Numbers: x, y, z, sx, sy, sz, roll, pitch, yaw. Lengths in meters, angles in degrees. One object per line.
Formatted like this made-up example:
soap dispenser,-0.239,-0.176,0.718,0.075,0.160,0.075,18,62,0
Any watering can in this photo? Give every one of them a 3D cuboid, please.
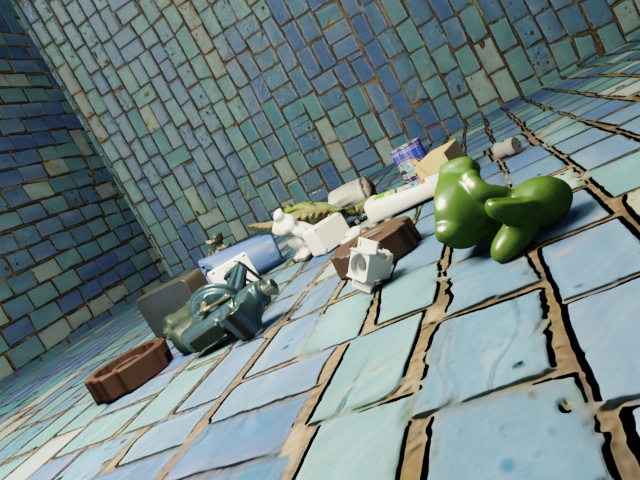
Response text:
watering can,0.091,-0.141,1.858,0.223,0.103,0.352,-26,7,18

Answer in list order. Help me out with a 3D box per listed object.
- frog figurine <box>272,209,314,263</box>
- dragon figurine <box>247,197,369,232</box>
frog figurine,-0.065,-0.025,1.443,0.123,0.159,0.138,-27,6,-2
dragon figurine,0.005,-0.079,1.577,0.413,0.122,0.241,-15,1,-40
